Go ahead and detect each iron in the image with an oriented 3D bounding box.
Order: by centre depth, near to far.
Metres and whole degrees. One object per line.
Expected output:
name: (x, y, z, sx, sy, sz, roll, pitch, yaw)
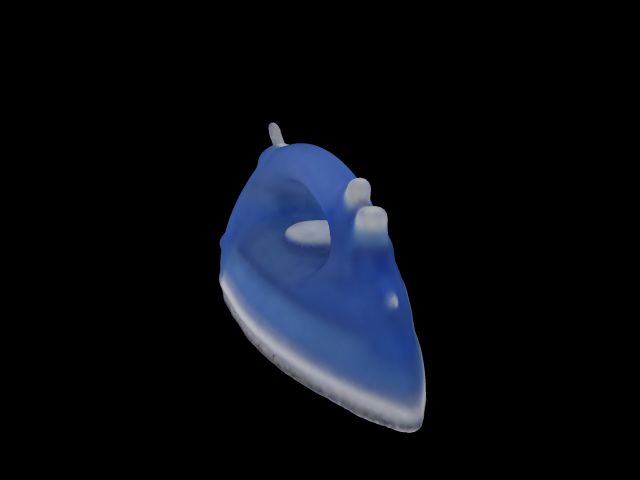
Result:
iron: (0.004, 0.001, 0.400, 0.119, 0.141, 0.257, -8, 20, -22)
